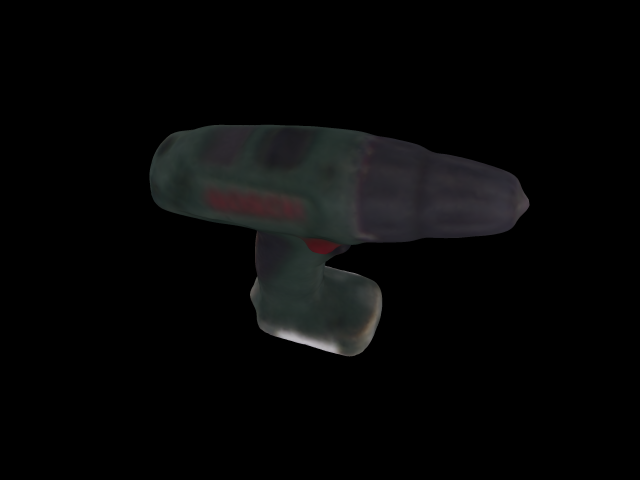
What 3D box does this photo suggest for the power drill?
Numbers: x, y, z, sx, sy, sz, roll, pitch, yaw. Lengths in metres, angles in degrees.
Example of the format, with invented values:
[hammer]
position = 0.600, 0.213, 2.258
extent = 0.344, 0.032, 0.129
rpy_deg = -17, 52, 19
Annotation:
[power drill]
position = 0.004, 0.001, 0.400
extent = 0.229, 0.208, 0.076
rpy_deg = 14, 58, 9
